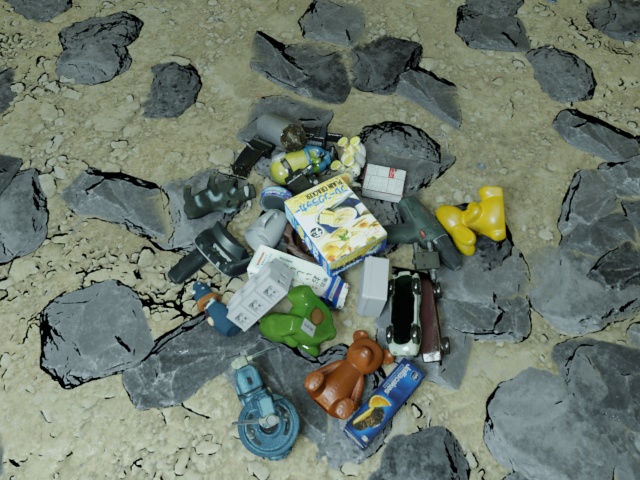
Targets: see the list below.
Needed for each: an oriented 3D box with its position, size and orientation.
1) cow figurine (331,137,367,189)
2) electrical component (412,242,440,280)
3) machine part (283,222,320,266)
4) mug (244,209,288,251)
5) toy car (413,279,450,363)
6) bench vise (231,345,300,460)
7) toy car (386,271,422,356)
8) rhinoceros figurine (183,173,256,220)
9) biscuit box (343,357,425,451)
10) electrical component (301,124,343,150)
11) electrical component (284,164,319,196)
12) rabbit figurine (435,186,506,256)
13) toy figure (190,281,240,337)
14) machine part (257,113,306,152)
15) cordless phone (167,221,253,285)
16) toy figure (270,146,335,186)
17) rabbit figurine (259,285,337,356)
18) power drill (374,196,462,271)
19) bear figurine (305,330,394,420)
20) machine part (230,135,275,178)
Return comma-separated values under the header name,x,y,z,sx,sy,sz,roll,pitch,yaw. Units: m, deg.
name,x,y,z,sx,sy,sz,roll,pitch,yaw
cow figurine,0.081,-0.187,1.440,0.068,0.098,0.167,-1,61,33
electrical component,0.249,0.050,1.266,0.063,0.021,0.094,-4,76,-8
machine part,-0.003,-0.004,1.341,0.179,0.056,0.179,1,60,-1
mug,-0.126,-0.036,1.332,0.081,0.109,0.107,24,48,18
toy car,0.247,0.185,1.236,0.089,0.053,0.202,-9,59,10
bench vise,-0.111,0.323,1.048,0.129,0.240,0.223,-11,76,-12
toy car,0.189,0.162,1.206,0.074,0.056,0.202,-7,57,22
rhinoceros figurine,-0.261,-0.109,1.386,0.190,0.073,0.112,-19,60,-12
biscuit box,0.137,0.343,1.134,0.063,0.059,0.203,39,65,19
electrical component,0.001,-0.275,1.493,0.119,0.074,0.048,13,59,3
electrical component,-0.047,-0.143,1.408,0.102,0.078,0.045,-31,51,3
rabbit figurine,0.379,-0.044,1.359,0.173,0.121,0.162,2,68,16
toy figure,-0.246,0.157,1.236,0.155,0.064,0.058,43,104,26
machine part,-0.107,-0.292,1.454,0.079,0.079,0.243,-28,33,-17
cordless phone,-0.268,0.059,1.294,0.184,0.088,0.147,-42,69,-11
toy figure,-0.046,-0.203,1.444,0.180,0.082,0.089,-12,61,-12
rabbit figurine,-0.053,0.183,1.184,0.159,0.170,0.121,34,56,-32
power drill,0.216,0.004,1.329,0.207,0.086,0.232,-19,62,-8
bear figurine,0.069,0.277,1.136,0.120,0.131,0.196,42,72,15
machine part,-0.188,-0.230,1.481,0.084,0.039,0.139,32,62,10
